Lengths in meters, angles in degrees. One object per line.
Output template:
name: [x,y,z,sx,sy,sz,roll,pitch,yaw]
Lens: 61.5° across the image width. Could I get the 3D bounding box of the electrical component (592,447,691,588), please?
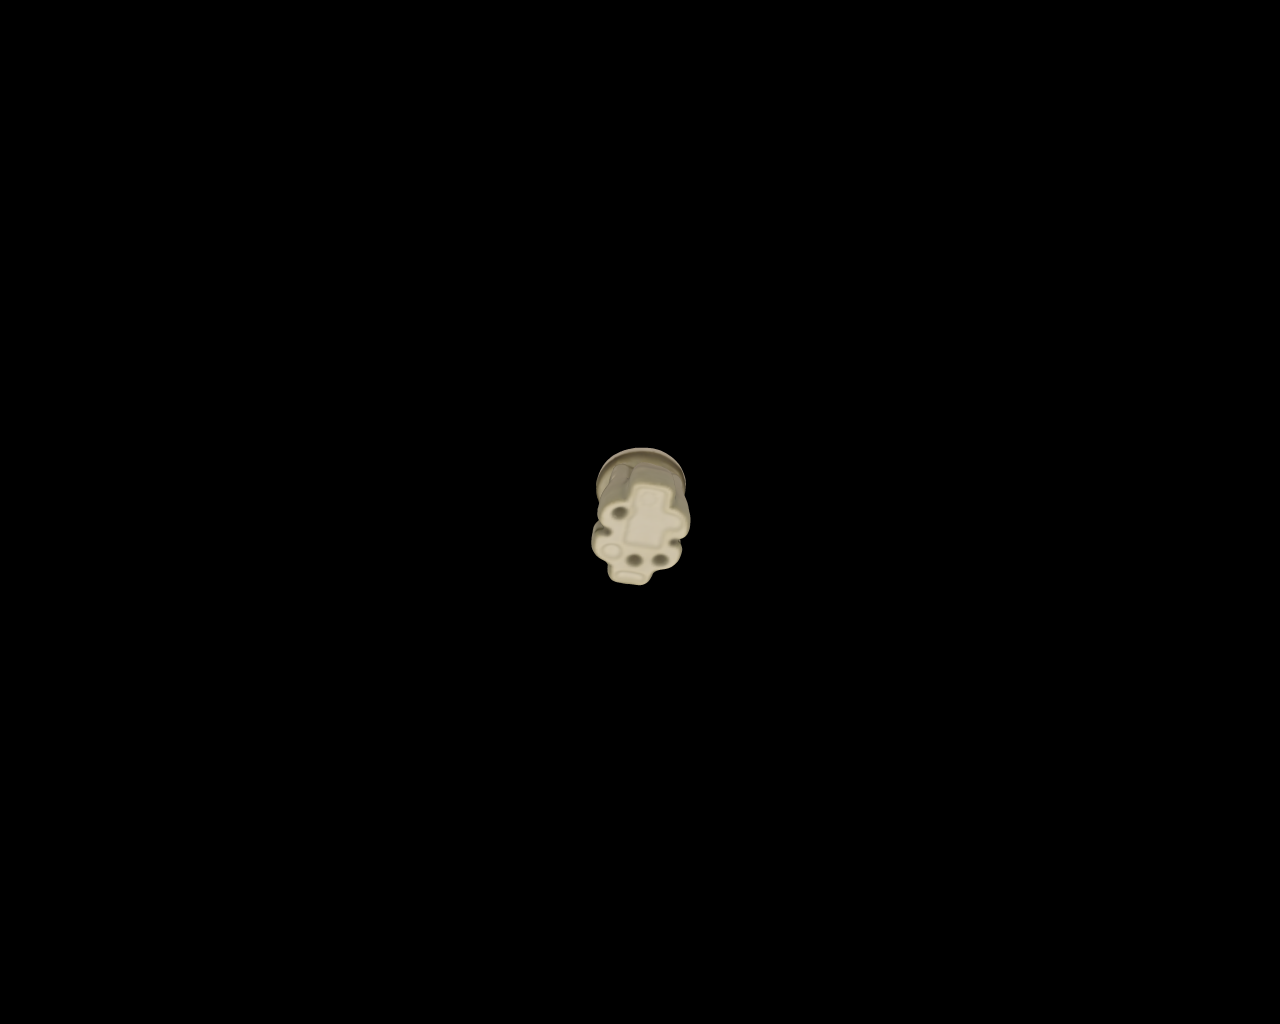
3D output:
electrical component: [0.001,-0.003,0.650,0.058,0.078,0.057,9,36,-7]
